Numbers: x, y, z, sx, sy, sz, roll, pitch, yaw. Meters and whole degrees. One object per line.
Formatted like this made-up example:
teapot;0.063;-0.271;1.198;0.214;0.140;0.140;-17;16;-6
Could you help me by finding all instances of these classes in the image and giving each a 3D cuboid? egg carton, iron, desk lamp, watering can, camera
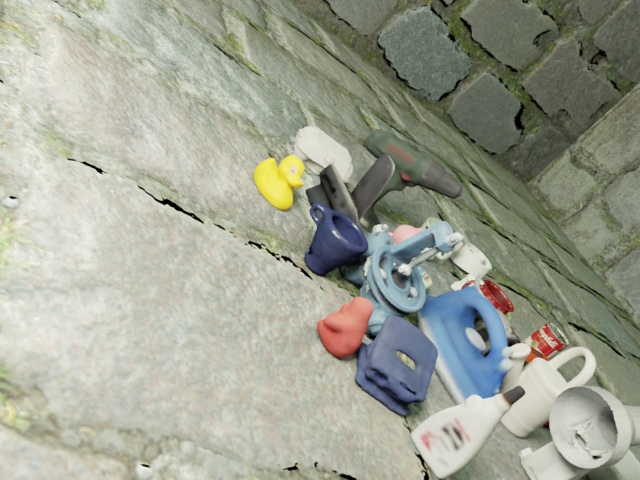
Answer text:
egg carton;0.008;-0.188;1.288;0.151;0.069;0.107;34;26;-22
iron;0.276;0.184;1.015;0.119;0.141;0.258;27;29;-33
desk lamp;0.434;0.334;0.932;0.204;0.213;0.117;24;31;-37
watering can;0.403;0.259;1.028;0.173;0.193;0.101;31;27;-27
camera;0.341;0.181;1.172;0.144;0.100;0.136;22;32;-40

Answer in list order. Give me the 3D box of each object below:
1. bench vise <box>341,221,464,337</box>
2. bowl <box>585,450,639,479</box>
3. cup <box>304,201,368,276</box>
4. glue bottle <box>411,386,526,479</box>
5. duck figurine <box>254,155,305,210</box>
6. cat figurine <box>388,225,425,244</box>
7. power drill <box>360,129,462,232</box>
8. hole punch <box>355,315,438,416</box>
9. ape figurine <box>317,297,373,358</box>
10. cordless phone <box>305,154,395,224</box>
bench vise;0.126;0.025;0.945;0.122;0.219;0.207;19;34;-43
bowl;0.561;0.447;1.116;0.168;0.074;0.167;35;26;-19
cup;0.009;0.003;0.950;0.117;0.094;0.092;46;24;6
glue bottle;0.204;0.246;0.767;0.078;0.173;0.037;53;26;21
duck figurine;-0.066;-0.118;1.040;0.078;0.086;0.104;11;40;-50
cat figurine;0.153;0.007;1.139;0.128;0.117;0.067;8;42;-53
power drill;0.161;-0.117;1.241;0.229;0.208;0.076;46;24;5
hole punch;0.116;0.182;0.833;0.109;0.091;0.101;37;25;-14
ape figurine;0.041;0.117;0.821;0.078;0.092;0.076;23;31;-38
cordless phone;0.069;-0.109;1.114;0.094;0.184;0.147;21;33;-41
